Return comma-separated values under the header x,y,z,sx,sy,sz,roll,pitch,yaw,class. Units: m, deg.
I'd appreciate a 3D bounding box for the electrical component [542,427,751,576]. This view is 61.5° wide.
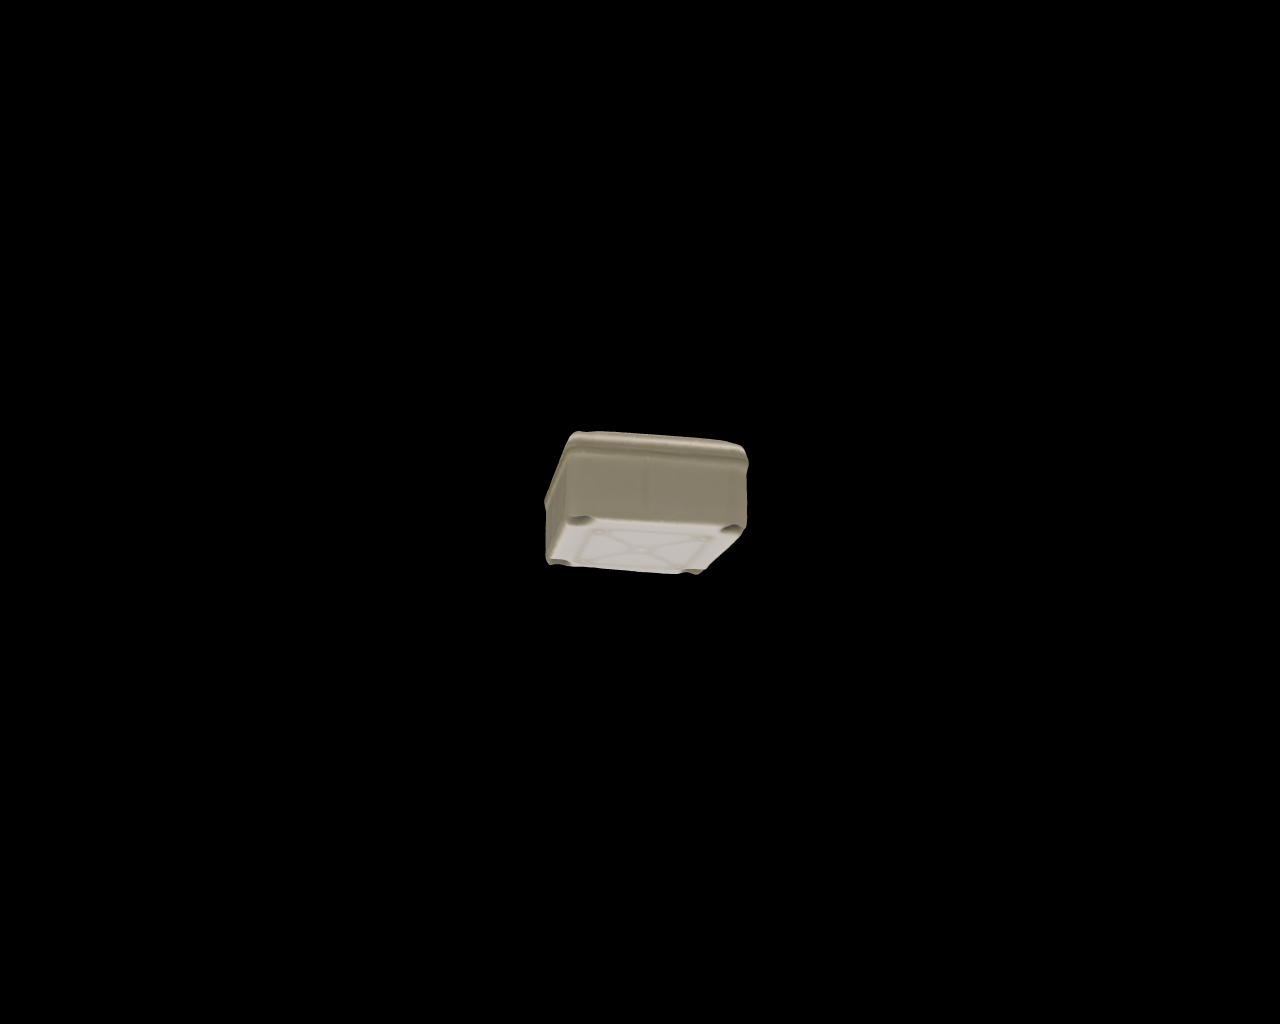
x,y,z,sx,sy,sz,roll,pitch,yaw,class
0.001,-0.003,0.650,0.109,0.056,0.108,4,-19,-12,electrical component
